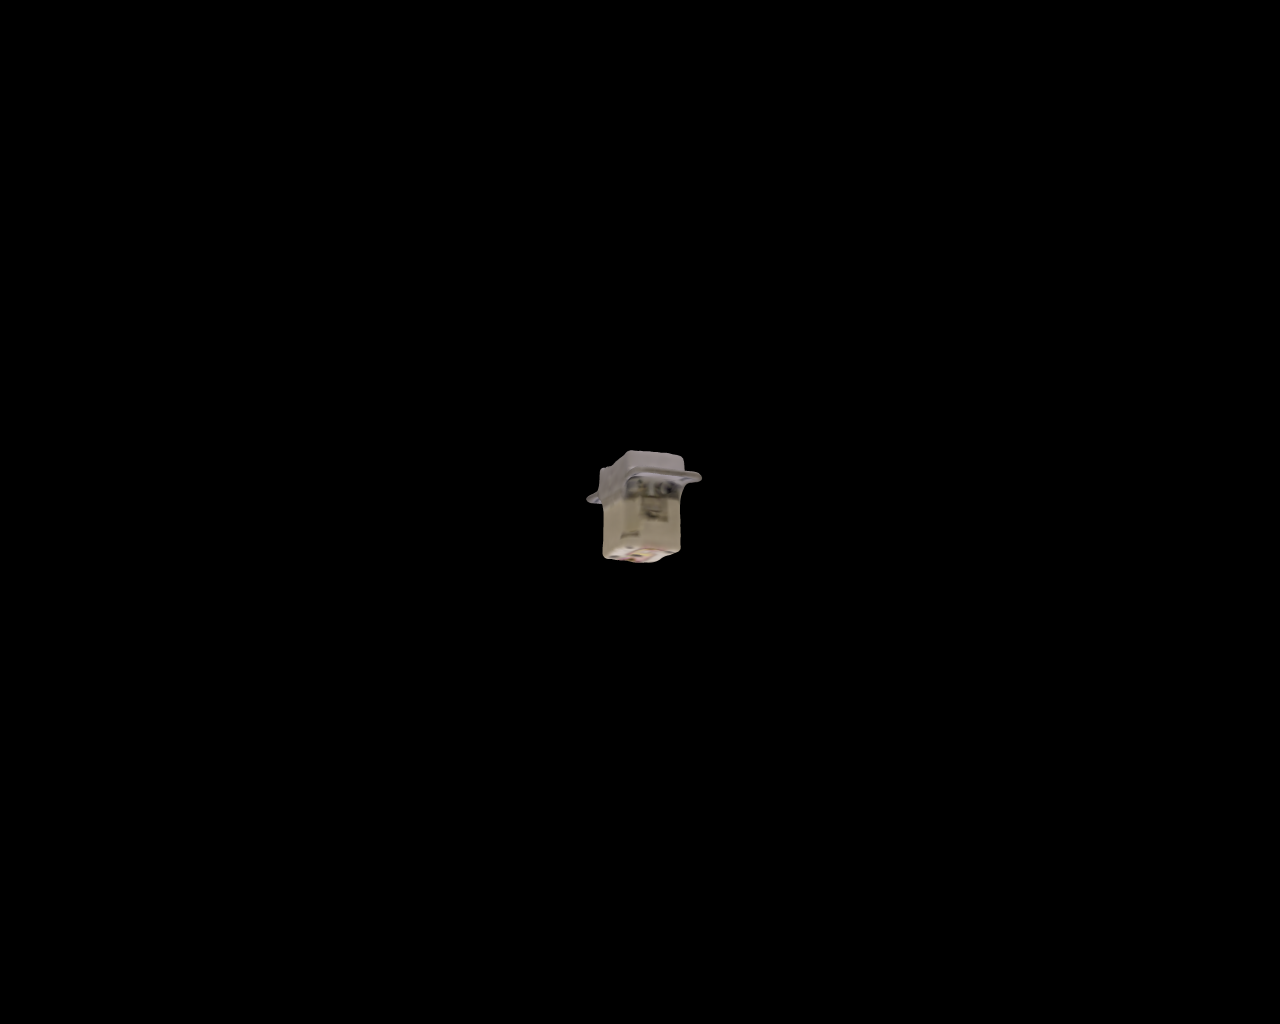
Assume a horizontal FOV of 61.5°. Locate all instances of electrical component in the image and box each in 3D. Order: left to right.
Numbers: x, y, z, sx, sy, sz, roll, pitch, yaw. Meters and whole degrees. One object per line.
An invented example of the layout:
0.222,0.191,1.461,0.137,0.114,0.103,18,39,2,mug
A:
0.001,-0.003,0.650,0.042,0.064,0.081,6,-15,-23,electrical component
